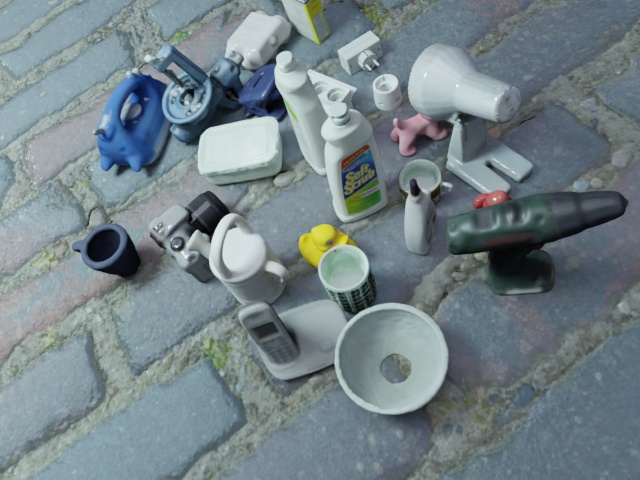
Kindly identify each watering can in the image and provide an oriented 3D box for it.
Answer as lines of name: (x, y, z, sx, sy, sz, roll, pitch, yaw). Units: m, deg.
watering can: (-0.136, 0.030, 0.934, 0.172, 0.194, 0.101, -5, 61, 12)

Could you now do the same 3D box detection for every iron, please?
iron: (-0.394, -0.273, 1.202, 0.118, 0.142, 0.258, 3, 63, 17)

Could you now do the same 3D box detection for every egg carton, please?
egg carton: (-0.135, -0.438, 1.267, 0.107, 0.069, 0.150, 24, 70, 25)

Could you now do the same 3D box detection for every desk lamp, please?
desk lamp: (0.254, -0.202, 0.947, 0.118, 0.214, 0.202, -42, 60, -9)

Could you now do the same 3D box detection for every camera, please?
camera: (-0.226, -0.021, 1.041, 0.137, 0.101, 0.142, -45, 60, -11)

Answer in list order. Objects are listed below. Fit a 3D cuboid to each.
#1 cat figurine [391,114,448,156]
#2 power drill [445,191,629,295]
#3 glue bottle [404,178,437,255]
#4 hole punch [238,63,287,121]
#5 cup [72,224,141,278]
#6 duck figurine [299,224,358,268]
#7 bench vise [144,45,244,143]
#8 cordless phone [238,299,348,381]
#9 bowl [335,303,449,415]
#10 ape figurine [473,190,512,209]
cat figurine: (0.186, -0.230, 1.037, 0.128, 0.118, 0.067, -30, 58, -2)
power drill: (0.299, 0.003, 0.824, 0.229, 0.209, 0.075, -6, 60, 12)
glue bottle: (0.157, -0.046, 0.910, 0.037, 0.173, 0.078, 14, 66, 22)
hole punch: (-0.114, -0.312, 1.178, 0.100, 0.091, 0.109, 20, 69, 24)
cup: (-0.388, 0.030, 1.060, 0.117, 0.095, 0.091, 0, 62, 15)
duck figurine: (0.009, 0.003, 0.973, 0.104, 0.086, 0.077, 12, 65, 21)
bench vise: (-0.254, -0.327, 1.149, 0.121, 0.220, 0.207, 20, 69, 24)
cordless phone: (-0.035, 0.131, 0.856, 0.147, 0.185, 0.094, -23, 58, 2)
bowl: (0.109, 0.183, 0.853, 0.167, 0.075, 0.167, -6, 60, 12)
ape figurine: (0.285, -0.050, 0.926, 0.076, 0.092, 0.077, -12, 59, 9)
